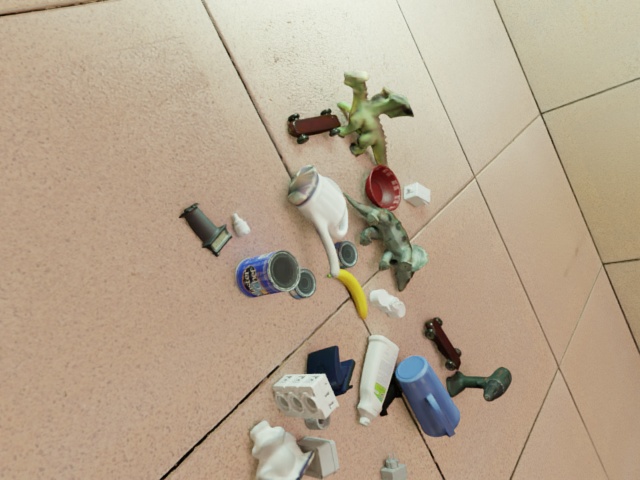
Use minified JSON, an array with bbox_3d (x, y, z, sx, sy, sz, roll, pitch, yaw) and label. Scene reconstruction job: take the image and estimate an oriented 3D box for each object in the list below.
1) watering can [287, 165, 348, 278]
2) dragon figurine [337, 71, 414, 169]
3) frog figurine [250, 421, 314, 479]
[{"bbox_3d":[0.004,-0.074,1.472,0.221,0.103,0.356,42,35,-29],"label":"watering can"},{"bbox_3d":[0.193,-0.382,1.678,0.405,0.240,0.125,45,47,-23],"label":"dragon figurine"},{"bbox_3d":[-0.110,0.519,1.229,0.160,0.120,0.140,33,59,10],"label":"frog figurine"}]
